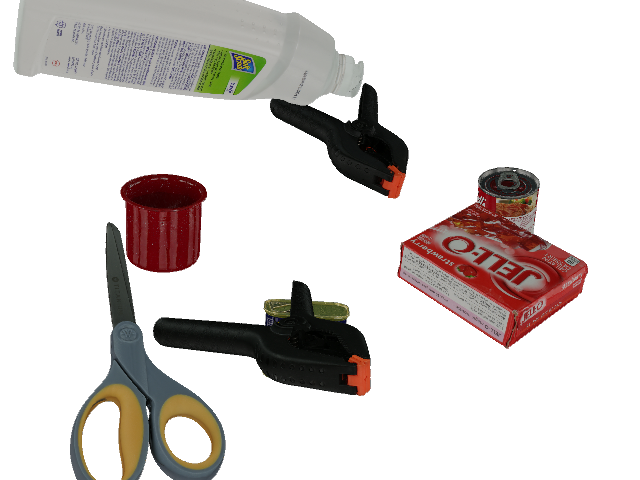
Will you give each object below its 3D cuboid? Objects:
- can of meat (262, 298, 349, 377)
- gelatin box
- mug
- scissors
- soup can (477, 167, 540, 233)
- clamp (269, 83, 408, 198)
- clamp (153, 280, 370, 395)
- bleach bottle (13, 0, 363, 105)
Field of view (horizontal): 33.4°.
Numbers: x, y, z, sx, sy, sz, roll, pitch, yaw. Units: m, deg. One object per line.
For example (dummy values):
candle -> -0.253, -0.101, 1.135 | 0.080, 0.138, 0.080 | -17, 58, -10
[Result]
can of meat -> -0.020, 0.119, 1.275 | 0.102, 0.084, 0.057 | 4, 14, -3
gelatin box -> 0.103, 0.018, 0.646 | 0.073, 0.030, 0.089 | -27, 46, -37
mug -> -0.180, -0.022, 1.179 | 0.093, 0.081, 0.117 | -16, 34, -35
scissors -> -0.099, 0.070, 0.647 | 0.096, 0.201, 0.016 | 13, -45, -10
soup can -> 0.211, -0.023, 1.211 | 0.068, 0.102, 0.068 | -2, 33, 1
clamp -> 0.024, -0.102, 1.051 | 0.120, 0.039, 0.171 | -9, 40, -17
clamp -> -0.021, 0.082, 0.923 | 0.164, 0.036, 0.210 | -19, 24, -41
bleach bottle -> -0.093, -0.143, 0.791 | 0.250, 0.068, 0.103 | 11, -27, -14
